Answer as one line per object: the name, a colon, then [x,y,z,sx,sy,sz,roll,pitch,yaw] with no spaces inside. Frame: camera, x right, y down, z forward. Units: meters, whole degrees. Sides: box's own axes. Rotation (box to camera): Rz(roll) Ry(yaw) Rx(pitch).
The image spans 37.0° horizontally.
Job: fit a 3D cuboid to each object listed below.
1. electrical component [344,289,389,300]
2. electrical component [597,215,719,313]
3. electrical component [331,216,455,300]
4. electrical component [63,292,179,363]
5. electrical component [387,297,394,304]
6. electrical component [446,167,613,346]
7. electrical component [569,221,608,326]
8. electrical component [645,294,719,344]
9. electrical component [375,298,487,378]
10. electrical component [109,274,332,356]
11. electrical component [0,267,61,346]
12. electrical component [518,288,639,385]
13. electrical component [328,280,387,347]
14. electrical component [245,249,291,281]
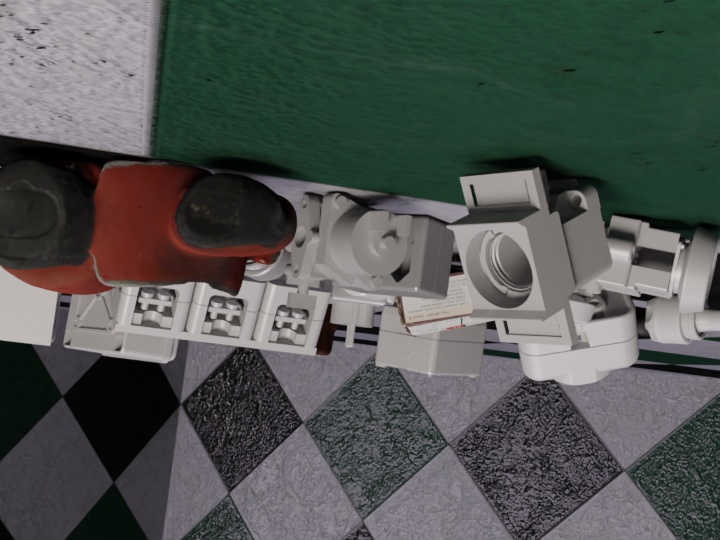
electrical component: [0.000,0.000,0.824,0.040,0.040,0.078,3,174,29]
electrical component: [0.163,-0.003,0.586,0.055,0.048,0.066,13,177,20]
electrical component: [0.031,-0.006,0.700,0.066,0.047,0.077,4,173,33]
electrical component: [-0.206,0.023,0.949,0.056,0.108,0.109,15,170,-42]
electrical component: [0.038,0.019,0.999,0.061,0.035,0.035,4,174,44]
electrical component: [0.080,-0.009,0.488,0.064,0.081,0.042,-26,-163,-39]
electrical component: [0.111,0.001,0.630,0.058,0.057,0.078,9,174,-20]
electrical component: [0.273,0.041,0.894,0.062,0.043,0.043,1,172,40]
electrical component: [0.067,0.059,0.943,0.062,0.061,0.096,8,180,38]
electrical component: [-0.106,0.008,0.804,0.150,0.061,0.089,9,-158,-20]
electrical component: [-0.305,-0.010,0.760,0.186,0.105,0.060,8,174,-12]
electrical component: [0.177,0.054,0.883,0.095,0.059,0.053,-10,-150,6]
electrical component: [-0.005,0.029,0.934,0.047,0.076,0.066,7,174,-7]
electrical component: [-0.072,-0.017,0.732,0.043,0.043,0.062,5,173,16]
